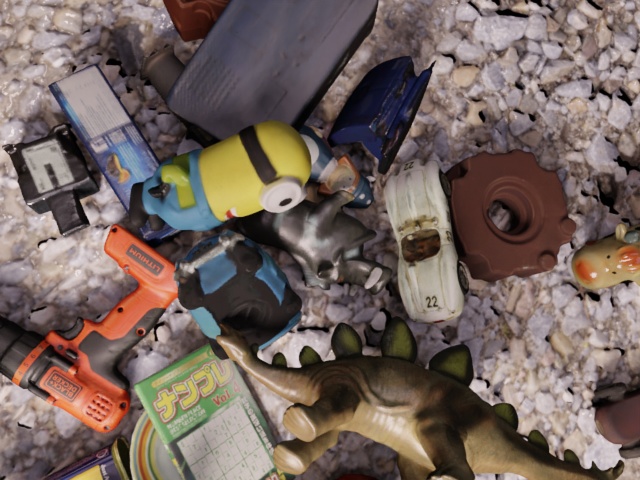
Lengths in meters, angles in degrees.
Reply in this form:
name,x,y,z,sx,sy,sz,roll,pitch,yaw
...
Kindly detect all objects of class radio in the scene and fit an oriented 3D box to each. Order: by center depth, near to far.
name,x,y,z,sx,sy,sz,roll,pitch,yaw
radio,-0.047,-0.199,0.580,0.131,0.073,0.229,36,96,0

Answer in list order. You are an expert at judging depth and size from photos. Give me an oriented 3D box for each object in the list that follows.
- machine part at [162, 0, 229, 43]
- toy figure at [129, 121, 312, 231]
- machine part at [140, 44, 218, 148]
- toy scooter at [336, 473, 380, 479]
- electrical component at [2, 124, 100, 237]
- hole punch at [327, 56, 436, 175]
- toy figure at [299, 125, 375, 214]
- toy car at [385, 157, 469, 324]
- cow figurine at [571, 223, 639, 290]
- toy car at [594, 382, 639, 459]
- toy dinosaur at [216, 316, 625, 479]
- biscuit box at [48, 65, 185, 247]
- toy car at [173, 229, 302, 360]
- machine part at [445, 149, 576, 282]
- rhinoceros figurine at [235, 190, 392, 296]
name,x,y,z,sx,sy,sz,roll,pitch,yaw
machine part,-0.104,-0.348,0.664,0.201,0.087,0.201,-23,83,-15
toy figure,-0.096,-0.058,0.523,0.180,0.082,0.089,-11,109,10
machine part,-0.153,-0.171,0.645,0.139,0.039,0.084,43,82,-3
toy scooter,0.088,0.313,0.547,0.184,0.135,0.075,37,76,-1
electrical component,-0.284,-0.060,0.588,0.075,0.048,0.119,-28,86,-15
hole punch,0.072,-0.157,0.652,0.092,0.115,0.142,30,74,4
toy figure,0.001,-0.087,0.651,0.154,0.064,0.058,35,30,-3
toy car,0.123,-0.003,0.633,0.056,0.074,0.201,17,61,-52
cow figurine,0.403,0.017,0.676,0.195,0.127,0.085,-15,80,-17
toy car,0.443,0.206,0.685,0.202,0.053,0.089,-17,72,-11
toy dinosaur,0.113,0.185,0.549,0.471,0.105,0.199,27,36,-2
biscuit box,-0.218,-0.090,0.601,0.059,0.063,0.202,-32,87,-16
toy car,-0.096,0.047,0.574,0.109,0.161,0.103,-35,43,-4
machine part,0.235,-0.032,0.688,0.179,0.056,0.179,2,78,-10
rhinoceros figurine,-0.001,-0.002,0.615,0.190,0.073,0.112,27,66,-13
